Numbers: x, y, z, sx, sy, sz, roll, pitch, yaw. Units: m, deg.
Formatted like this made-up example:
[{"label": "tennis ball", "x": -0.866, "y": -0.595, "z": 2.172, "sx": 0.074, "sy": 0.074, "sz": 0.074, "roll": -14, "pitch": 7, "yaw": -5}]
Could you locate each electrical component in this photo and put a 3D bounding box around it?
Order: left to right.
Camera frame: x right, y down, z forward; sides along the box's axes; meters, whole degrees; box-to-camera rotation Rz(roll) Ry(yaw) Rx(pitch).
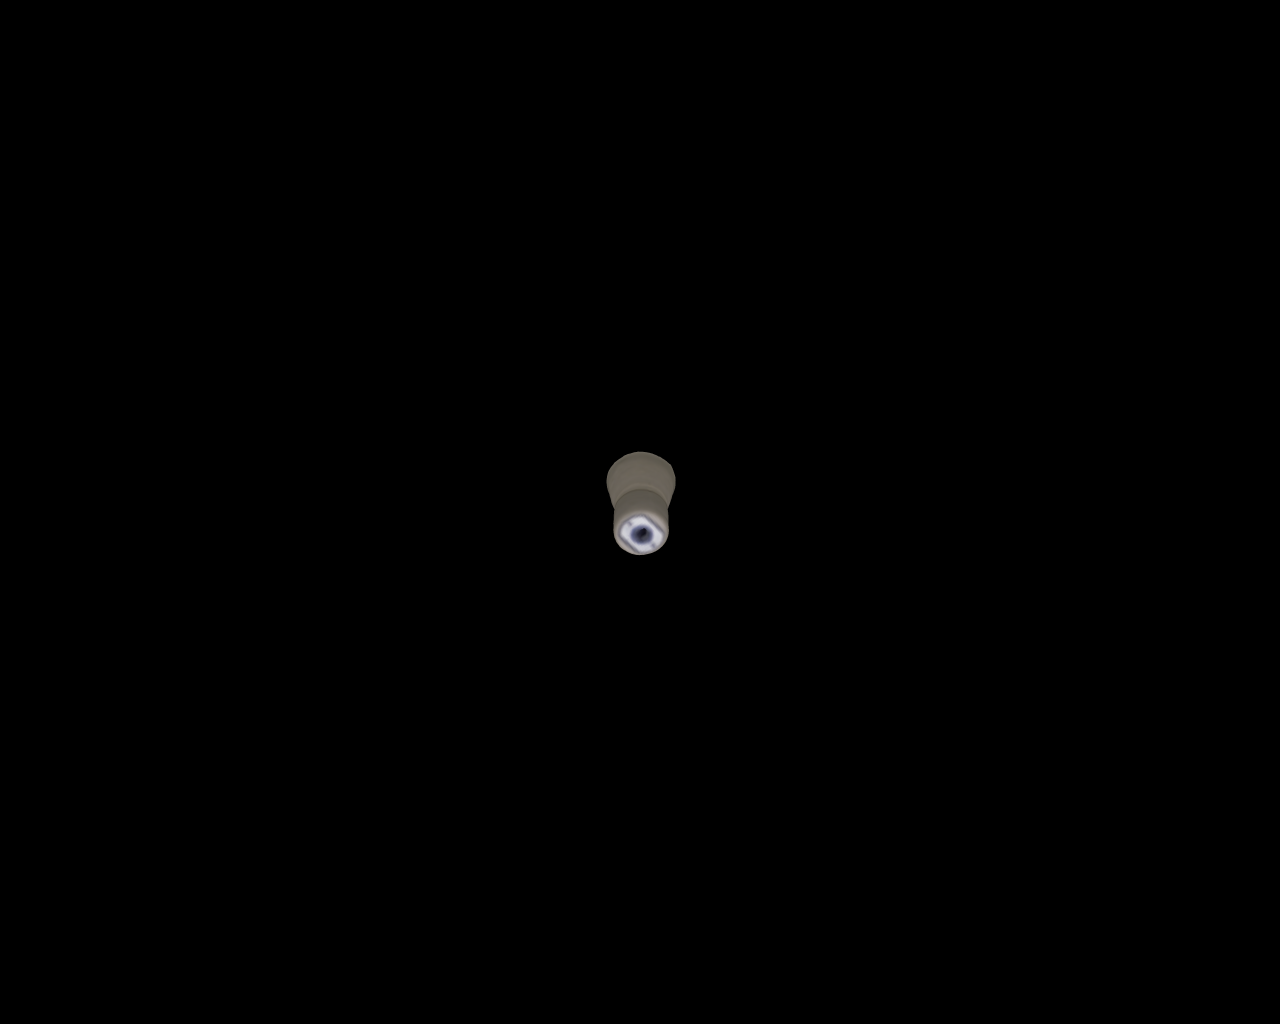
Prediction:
[{"label": "electrical component", "x": 0.001, "y": -0.003, "z": 0.650, "sx": 0.044, "sy": 0.044, "sz": 0.065, "roll": 0, "pitch": 32, "yaw": 0}]
